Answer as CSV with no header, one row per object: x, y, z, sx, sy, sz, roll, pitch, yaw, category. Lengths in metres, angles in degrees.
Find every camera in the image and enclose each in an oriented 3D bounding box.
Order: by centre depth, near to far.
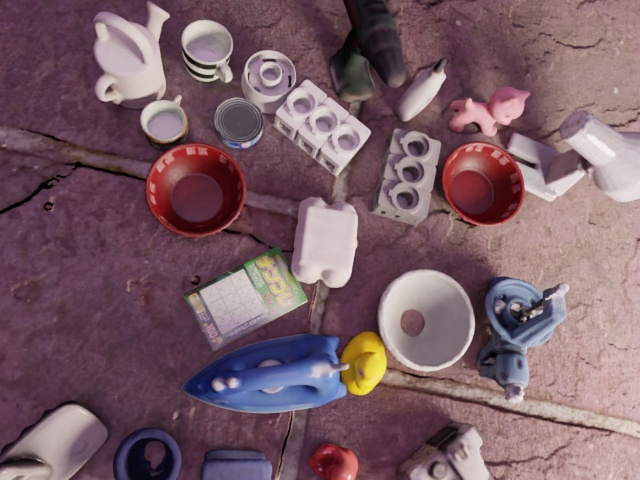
0.218,0.382,0.904,0.143,0.100,0.137,-33,85,-16,camera

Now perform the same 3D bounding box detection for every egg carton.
0.009,0.003,0.969,0.107,0.069,0.150,8,76,-9,egg carton

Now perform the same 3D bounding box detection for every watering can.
-0.305,-0.304,0.916,0.101,0.194,0.173,10,75,-8,watering can

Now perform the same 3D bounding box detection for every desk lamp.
0.460,-0.142,1.012,0.203,0.213,0.118,23,74,-4,desk lamp

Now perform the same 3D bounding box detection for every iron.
-0.082,0.208,0.867,0.258,0.141,0.118,-7,78,-12,iron

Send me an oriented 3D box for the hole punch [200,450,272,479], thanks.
-0.125,0.368,0.848,0.109,0.091,0.101,4,76,-9,hole punch

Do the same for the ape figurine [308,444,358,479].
0.026,0.354,0.879,0.076,0.092,0.078,-6,78,-12,ape figurine

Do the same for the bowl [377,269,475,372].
0.169,0.136,0.966,0.167,0.074,0.167,2,77,-10,bowl

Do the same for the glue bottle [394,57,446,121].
0.188,-0.274,1.013,0.078,0.173,0.037,-39,86,-16,glue bottle

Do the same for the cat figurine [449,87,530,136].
0.318,-0.247,1.060,0.128,0.117,0.067,2,77,-10,cat figurine

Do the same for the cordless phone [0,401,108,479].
-0.375,0.289,0.770,0.094,0.185,0.148,43,74,2,cordless phone

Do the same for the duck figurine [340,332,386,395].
0.077,0.199,0.928,0.077,0.086,0.104,19,74,-5,duck figurine

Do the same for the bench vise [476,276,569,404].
0.338,0.150,0.918,0.121,0.219,0.207,-8,79,-12,bench vise

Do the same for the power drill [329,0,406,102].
0.078,-0.327,0.986,0.076,0.208,0.229,-13,80,-13,power drill

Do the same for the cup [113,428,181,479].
-0.251,0.331,0.831,0.092,0.095,0.118,22,74,-5,cup
